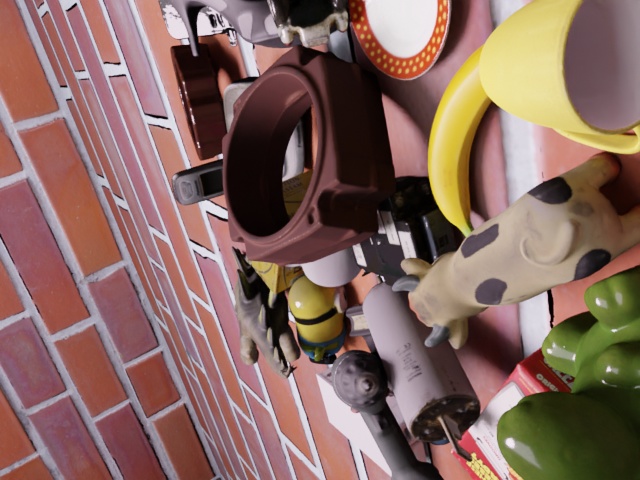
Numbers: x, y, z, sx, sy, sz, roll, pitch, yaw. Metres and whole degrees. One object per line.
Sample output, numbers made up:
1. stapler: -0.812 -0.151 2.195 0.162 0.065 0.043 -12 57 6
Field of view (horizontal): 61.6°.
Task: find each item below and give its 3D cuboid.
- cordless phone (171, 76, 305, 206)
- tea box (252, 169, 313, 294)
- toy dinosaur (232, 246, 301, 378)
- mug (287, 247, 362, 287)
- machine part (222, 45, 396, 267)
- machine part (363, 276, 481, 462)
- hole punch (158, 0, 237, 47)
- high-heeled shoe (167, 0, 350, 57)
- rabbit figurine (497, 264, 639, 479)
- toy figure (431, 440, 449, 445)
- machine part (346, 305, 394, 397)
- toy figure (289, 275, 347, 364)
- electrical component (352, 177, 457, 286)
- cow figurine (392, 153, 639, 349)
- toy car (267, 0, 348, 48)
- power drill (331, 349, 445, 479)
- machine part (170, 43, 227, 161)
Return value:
1. cordless phone: -0.114 -0.127 0.698 0.089 0.184 0.146 44 148 42
2. tea box: -0.039 -0.008 0.767 0.068 0.098 0.169 49 149 27
3. toy dinosaur: -0.100 0.118 0.922 0.472 0.105 0.198 -127 27 -58
4. mug: -0.001 -0.002 0.677 0.107 0.110 0.081 81 -173 -51
5. machine part: -0.024 -0.084 0.575 0.201 0.087 0.201 -23 68 46
6. machine part: 0.103 0.123 0.580 0.243 0.079 0.079 -107 11 -51
7. hole punch: -0.142 -0.328 0.701 0.116 0.092 0.142 5 120 26
8. high-heeled shoe: -0.080 -0.285 0.590 0.249 0.086 0.145 3 107 29
9. rabbit figurine: 0.199 0.125 0.368 0.159 0.170 0.121 55 153 19
10. toy figure: 0.129 0.180 0.672 0.064 0.058 0.154 -128 15 -77
11. machine part: 0.084 0.152 0.757 0.084 0.039 0.139 -32 83 55
12. toy figure: -0.002 0.127 0.830 0.082 0.089 0.180 41 144 33
13. electrical component: 0.086 -0.008 0.585 0.134 0.058 0.114 14 127 57
14. cow figurine: 0.144 0.020 0.425 0.085 0.127 0.195 62 152 11
15. toy car: -0.026 -0.282 0.499 0.056 0.074 0.201 -114 10 -81
16. power drill: 0.076 0.227 0.644 0.207 0.086 0.232 56 174 0
17. machine part: -0.188 -0.218 0.852 0.179 0.056 0.179 166 90 -77
